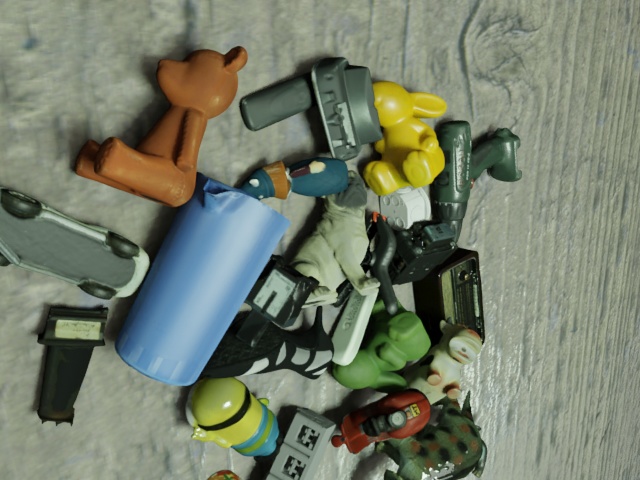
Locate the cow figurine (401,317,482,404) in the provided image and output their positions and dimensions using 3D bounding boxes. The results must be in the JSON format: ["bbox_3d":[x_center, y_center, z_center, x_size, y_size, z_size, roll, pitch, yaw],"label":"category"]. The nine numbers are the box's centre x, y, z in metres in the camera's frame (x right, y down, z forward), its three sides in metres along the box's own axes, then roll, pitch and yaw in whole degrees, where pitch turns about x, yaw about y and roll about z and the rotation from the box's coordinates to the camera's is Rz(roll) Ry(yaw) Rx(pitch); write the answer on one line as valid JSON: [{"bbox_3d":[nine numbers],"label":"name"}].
[{"bbox_3d":[0.220,0.227,0.975,0.085,0.195,0.127,32,35,-8],"label":"cow figurine"}]

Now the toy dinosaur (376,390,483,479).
[{"bbox_3d":[0.230,0.401,1.021,0.405,0.192,0.131,-18,128,-34],"label":"toy dinosaur"}]

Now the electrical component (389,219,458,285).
[{"bbox_3d":[0.166,0.021,0.921,0.115,0.058,0.134,-13,152,-38],"label":"electrical component"}]

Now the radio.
[{"bbox_3d":[0.258,0.132,1.062,0.131,0.073,0.229,-26,118,-33],"label":"radio"}]

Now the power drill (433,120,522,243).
[{"bbox_3d":[0.295,-0.121,1.032,0.207,0.086,0.231,-19,111,-27],"label":"power drill"}]

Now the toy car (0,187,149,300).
[{"bbox_3d":[-0.283,0.007,0.583,0.201,0.056,0.073,29,89,-40],"label":"toy car"}]

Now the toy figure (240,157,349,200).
[{"bbox_3d":[-0.038,-0.082,0.750,0.154,0.058,0.064,-7,124,-12],"label":"toy figure"}]

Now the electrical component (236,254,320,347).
[{"bbox_3d":[-0.062,0.086,0.722,0.119,0.075,0.047,-61,166,3],"label":"electrical component"}]

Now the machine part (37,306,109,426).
[{"bbox_3d":[-0.293,0.144,0.623,0.084,0.039,0.138,8,94,-49],"label":"machine part"}]

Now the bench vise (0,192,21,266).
[{"bbox_3d":[-0.339,-0.010,0.421,0.128,0.241,0.223,51,52,-33],"label":"bench vise"}]

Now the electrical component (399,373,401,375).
[{"bbox_3d":[0.162,0.296,1.059,0.094,0.021,0.063,3,99,-42],"label":"electrical component"}]

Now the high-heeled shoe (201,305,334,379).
[{"bbox_3d":[-0.072,0.183,0.789,0.249,0.086,0.145,-18,127,-40],"label":"high-heeled shoe"}]

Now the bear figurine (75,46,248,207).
[{"bbox_3d":[-0.168,-0.141,0.599,0.132,0.120,0.195,21,86,-38],"label":"bear figurine"}]

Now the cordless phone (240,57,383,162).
[{"bbox_3d":[-0.013,-0.168,0.763,0.184,0.089,0.146,-26,119,-20],"label":"cordless phone"}]

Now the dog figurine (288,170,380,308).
[{"bbox_3d":[0.000,-0.002,0.814,0.172,0.121,0.190,-11,77,-9],"label":"dog figurine"}]

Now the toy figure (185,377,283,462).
[{"bbox_3d":[-0.114,0.253,0.769,0.089,0.082,0.180,-35,124,8],"label":"toy figure"}]

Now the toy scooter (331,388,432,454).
[{"bbox_3d":[0.093,0.309,0.903,0.135,0.184,0.075,0,64,-53],"label":"toy scooter"}]

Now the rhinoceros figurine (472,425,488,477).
[{"bbox_3d":[0.325,0.457,1.207,0.112,0.073,0.190,-55,130,-14],"label":"rhinoceros figurine"}]

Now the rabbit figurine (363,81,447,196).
[{"bbox_3d":[0.135,-0.178,0.854,0.162,0.122,0.173,-39,105,-30],"label":"rabbit figurine"}]

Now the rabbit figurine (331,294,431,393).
[{"bbox_3d":[0.097,0.196,0.940,0.170,0.121,0.158,-34,131,-8],"label":"rabbit figurine"}]
